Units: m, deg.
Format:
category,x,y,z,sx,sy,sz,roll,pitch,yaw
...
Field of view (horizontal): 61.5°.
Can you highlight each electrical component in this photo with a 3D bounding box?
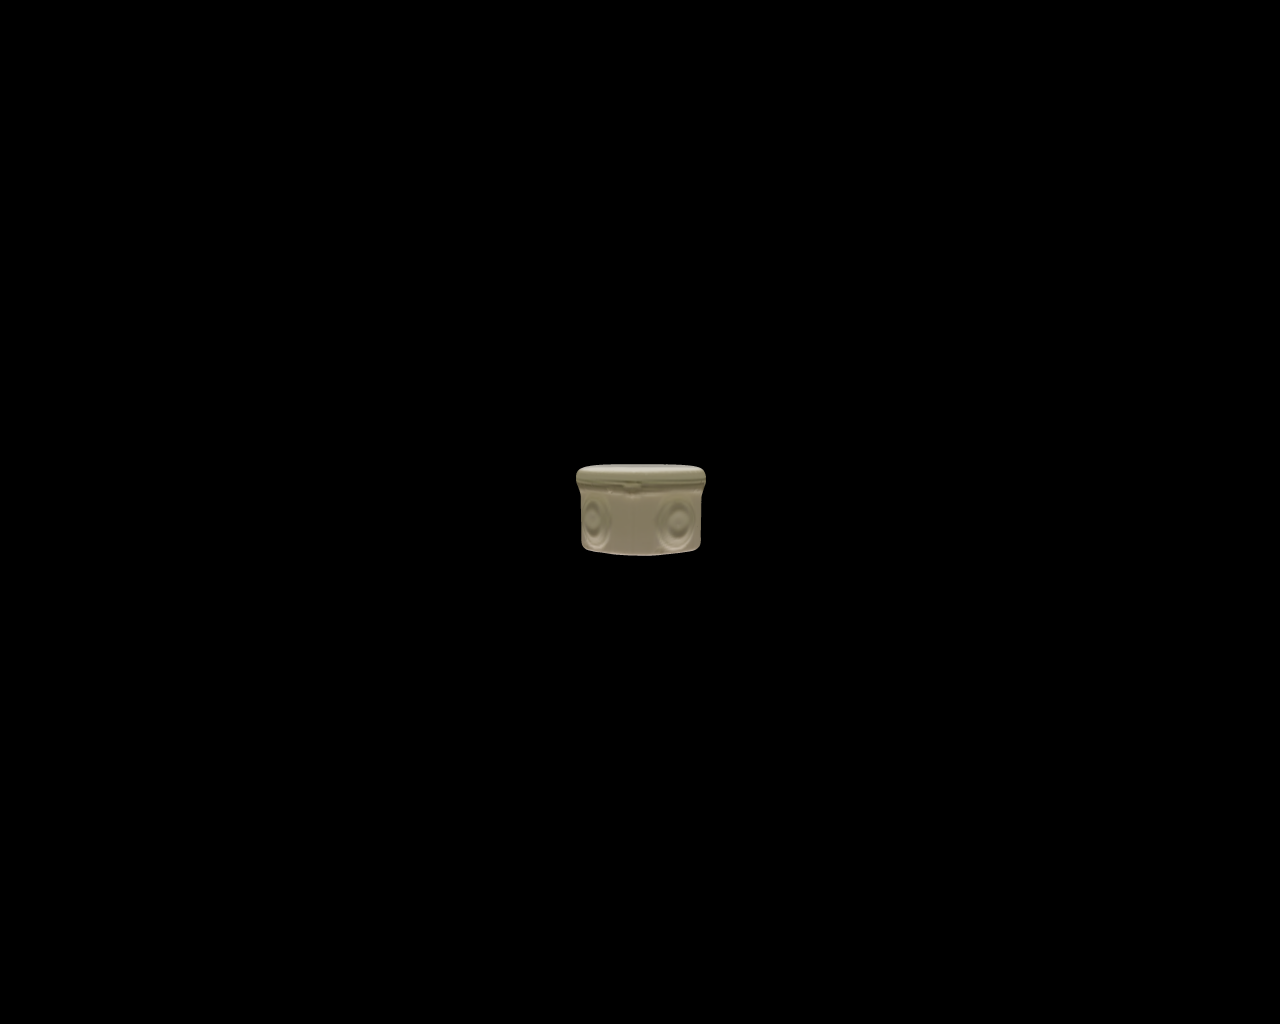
category,x,y,z,sx,sy,sz,roll,pitch,yaw
electrical component,0.001,-0.003,0.650,0.080,0.051,0.080,0,4,0
